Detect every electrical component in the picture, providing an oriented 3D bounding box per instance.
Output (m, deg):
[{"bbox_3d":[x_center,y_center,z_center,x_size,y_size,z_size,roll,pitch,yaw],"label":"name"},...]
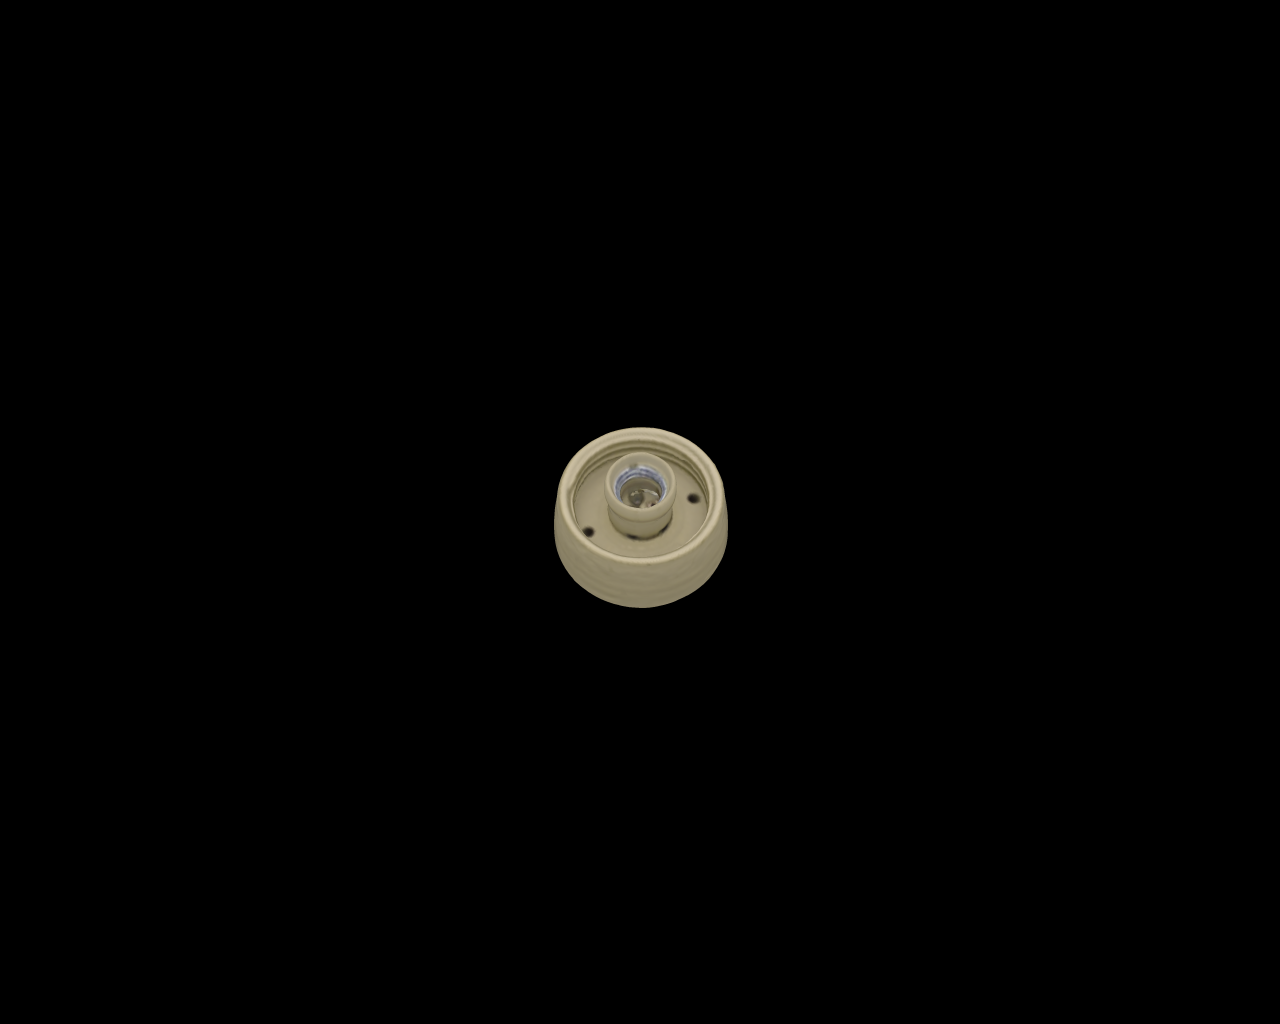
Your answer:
[{"bbox_3d":[0.001,-0.003,0.650,0.108,0.108,0.060,0,-32,0],"label":"electrical component"}]
